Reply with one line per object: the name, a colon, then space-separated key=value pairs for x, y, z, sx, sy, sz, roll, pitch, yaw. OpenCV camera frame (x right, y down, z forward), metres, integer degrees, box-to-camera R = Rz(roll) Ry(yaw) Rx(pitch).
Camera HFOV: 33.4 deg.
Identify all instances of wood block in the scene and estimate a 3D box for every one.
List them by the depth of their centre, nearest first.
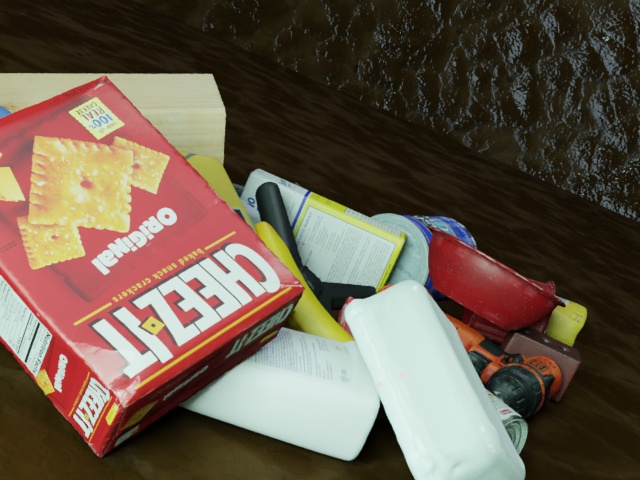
wood block: x=-0.194 y=-0.093 z=0.962 sx=0.206 sy=0.090 sz=0.091 roll=-2 pitch=32 yaw=-14

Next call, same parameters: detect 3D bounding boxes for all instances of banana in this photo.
banana: x=-0.001 y=0.066 z=0.897 sx=0.198 sy=0.037 sz=0.069 roll=44 pitch=33 yaw=8

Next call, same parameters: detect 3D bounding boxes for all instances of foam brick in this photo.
foam brick: x=0.229 y=0.128 z=1.132 sx=0.078 sy=0.051 sz=0.053 roll=25 pitch=14 yaw=4

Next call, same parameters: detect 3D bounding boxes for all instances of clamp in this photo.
clamp: x=-0.025 y=0.035 z=0.987 sx=0.164 sy=0.036 sz=0.209 roll=49 pitch=26 yaw=-5

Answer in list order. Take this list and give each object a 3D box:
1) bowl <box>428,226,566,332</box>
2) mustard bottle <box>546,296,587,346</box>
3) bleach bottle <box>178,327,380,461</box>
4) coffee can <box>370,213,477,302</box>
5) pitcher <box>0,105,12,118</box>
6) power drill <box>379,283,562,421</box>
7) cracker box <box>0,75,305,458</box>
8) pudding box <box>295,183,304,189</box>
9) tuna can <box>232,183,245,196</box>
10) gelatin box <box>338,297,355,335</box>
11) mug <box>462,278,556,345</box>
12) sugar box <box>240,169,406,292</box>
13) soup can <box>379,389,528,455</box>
bowl: x=0.169 y=0.048 z=1.099 sx=0.162 sy=0.055 sz=0.162 roll=30 pitch=1 yaw=-1
mustard bottle: x=0.237 y=0.071 z=1.343 sx=0.192 sy=0.058 sz=0.096 roll=27 pitch=14 yaw=10
bleach bottle: x=-0.085 y=0.083 z=0.763 sx=0.250 sy=0.068 sz=0.102 roll=19 pitch=17 yaw=-13
coffee can: x=0.107 y=0.022 z=1.216 sx=0.103 sy=0.103 sz=0.140 roll=31 pitch=15 yaw=27
pitcher: x=-0.277 y=-0.058 z=0.818 sx=0.243 sy=0.145 sz=0.149 roll=29 pitch=15 yaw=8
power drill: x=0.136 y=0.111 z=1.038 sx=0.188 sy=0.057 sz=0.184 roll=33 pitch=12 yaw=21
cracker box: x=-0.140 y=0.006 z=0.692 sx=0.214 sy=0.072 sz=0.163 roll=46 pitch=48 yaw=14
pudding box: x=0.012 y=-0.014 z=1.282 sx=0.090 sy=0.039 sz=0.114 roll=37 pitch=5 yaw=-38
tuna can: x=-0.117 y=-0.048 z=1.212 sx=0.086 sy=0.034 sz=0.086 roll=10 pitch=7 yaw=-1
gelatin box: x=0.056 y=0.097 z=0.946 sx=0.089 sy=0.030 sz=0.073 roll=22 pitch=42 yaw=-9
mug: x=0.214 y=0.073 z=1.226 sx=0.081 sy=0.093 sz=0.117 roll=18 pitch=27 yaw=-1
sugar box: x=-0.007 y=0.001 z=1.129 sx=0.176 sy=0.093 sz=0.048 roll=25 pitch=13 yaw=4
soup can: x=0.105 y=0.141 z=0.848 sx=0.068 sy=0.068 sz=0.102 roll=8 pitch=22 yaw=-49
